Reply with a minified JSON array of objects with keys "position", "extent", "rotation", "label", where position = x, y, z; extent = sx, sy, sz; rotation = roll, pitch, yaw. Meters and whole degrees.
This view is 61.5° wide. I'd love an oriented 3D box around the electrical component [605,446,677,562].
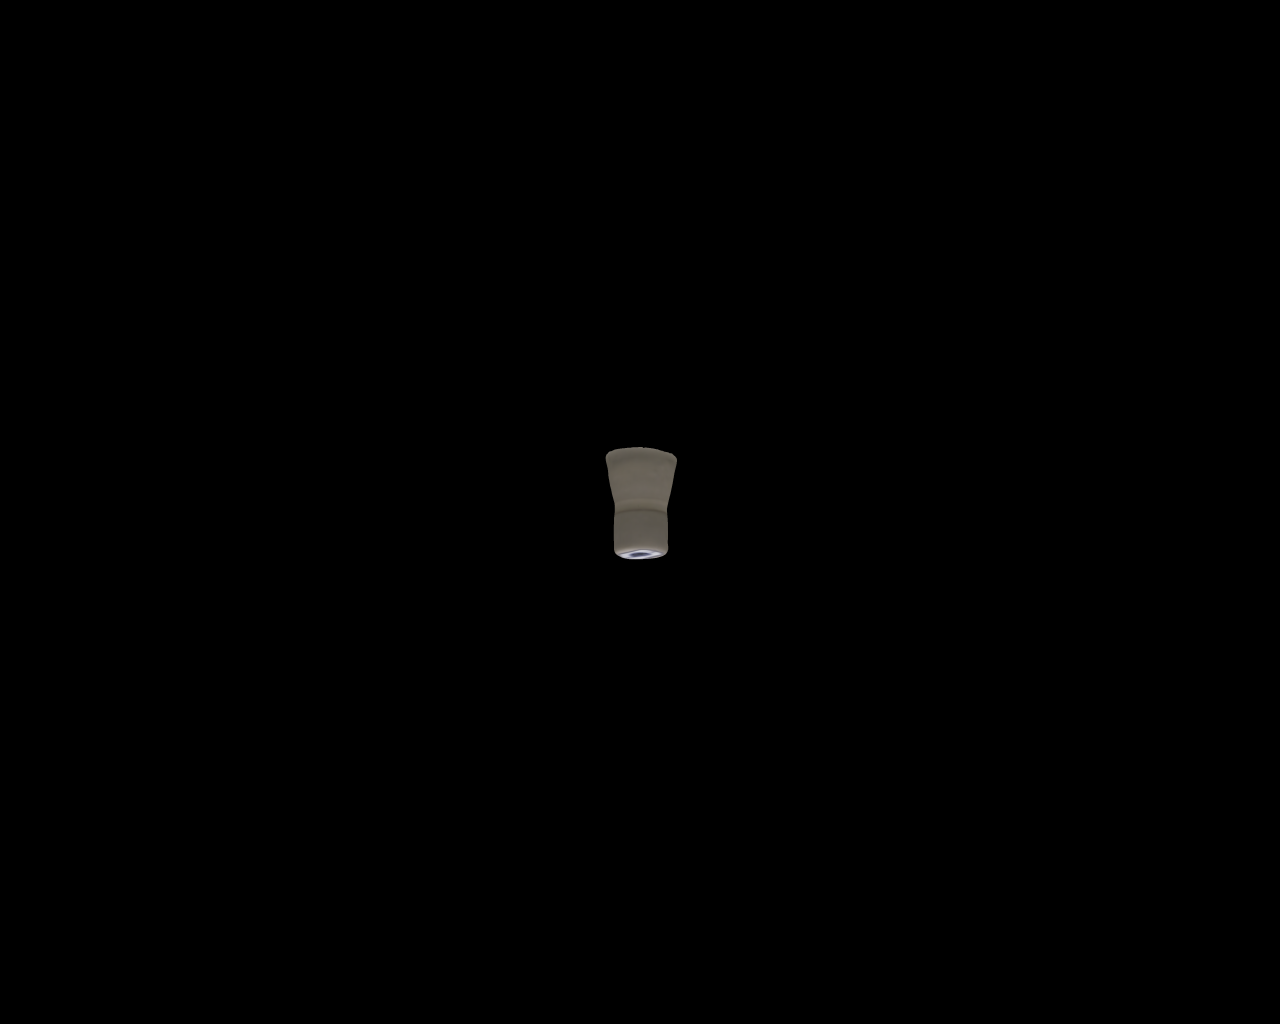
[{"position":[0.001,-0.003,0.650],"extent":[0.044,0.065,0.044],"rotation":[0,-15,0],"label":"electrical component"}]
